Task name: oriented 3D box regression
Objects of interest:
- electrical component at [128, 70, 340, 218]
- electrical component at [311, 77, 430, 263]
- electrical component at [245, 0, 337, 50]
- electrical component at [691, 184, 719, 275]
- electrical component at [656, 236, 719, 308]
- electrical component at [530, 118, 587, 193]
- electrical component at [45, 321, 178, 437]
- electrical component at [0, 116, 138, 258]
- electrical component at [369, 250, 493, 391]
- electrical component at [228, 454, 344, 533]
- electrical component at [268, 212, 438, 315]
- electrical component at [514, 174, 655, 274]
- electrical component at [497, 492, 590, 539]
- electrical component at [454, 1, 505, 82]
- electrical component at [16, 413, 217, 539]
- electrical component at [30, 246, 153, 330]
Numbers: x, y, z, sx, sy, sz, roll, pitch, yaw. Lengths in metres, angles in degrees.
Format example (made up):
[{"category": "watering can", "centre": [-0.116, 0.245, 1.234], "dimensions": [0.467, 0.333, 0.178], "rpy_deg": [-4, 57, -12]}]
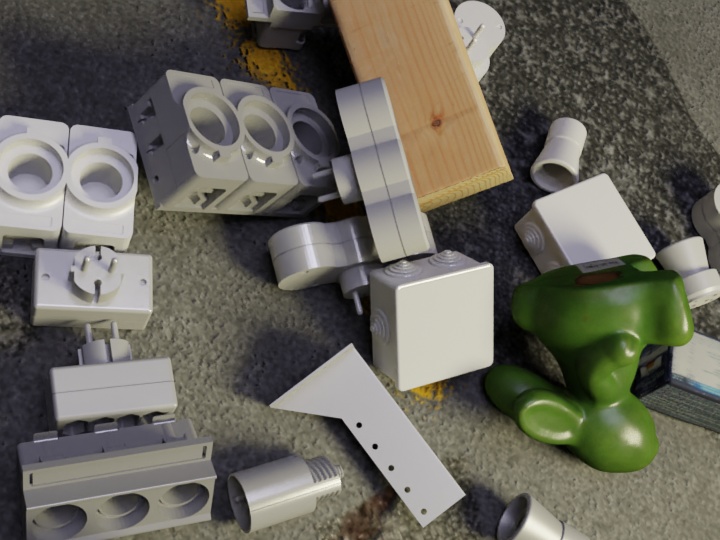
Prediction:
[{"category": "electrical component", "centre": [-0.091, -0.096, 0.834], "dimensions": [0.150, 0.062, 0.089], "rpy_deg": [0, 64, -46]}, {"category": "electrical component", "centre": [0.000, -0.072, 0.824], "dimensions": [0.074, 0.052, 0.138], "rpy_deg": [-15, 84, 5]}, {"category": "electrical component", "centre": [-0.064, -0.224, 0.934], "dimensions": [0.081, 0.063, 0.042], "rpy_deg": [1, 65, -21]}, {"category": "electrical component", "centre": [0.367, -0.021, 1.000], "dimensions": [0.052, 0.073, 0.138], "rpy_deg": [-8, 70, -24]}, {"category": "electrical component", "centre": [0.301, 0.003, 0.980], "dimensions": [0.045, 0.045, 0.055], "rpy_deg": [-11, 71, -25]}, {"category": "electrical component", "centre": [0.186, -0.108, 0.990], "dimensions": [0.044, 0.044, 0.065], "rpy_deg": [28, 55, -7]}, {"category": "electrical component", "centre": [-0.179, 0.072, 0.762], "dimensions": [0.083, 0.047, 0.075], "rpy_deg": [-4, 68, -23]}, {"category": "electrical component", "centre": [-0.244, -0.062, 0.791], "dimensions": [0.150, 0.061, 0.089], "rpy_deg": [6, 65, -19]}, {"category": "electrical component", "centre": [0.055, 0.037, 0.845], "dimensions": [0.100, 0.048, 0.099], "rpy_deg": [-13, 113, -26]}, {"category": "electrical component", "centre": [-0.050, 0.156, 0.775], "dimensions": [0.081, 0.043, 0.043], "rpy_deg": [-13, 72, -26]}, {"category": "electrical component", "centre": [0.000, 0.000, 0.861], "dimensions": [0.138, 0.052, 0.073], "rpy_deg": [-8, 72, -24]}, {"category": "electrical component", "centre": [0.197, -0.026, 0.951], "dimensions": [0.100, 0.048, 0.099], "rpy_deg": [-22, 76, -28]}, {"category": "electrical component", "centre": [0.144, 0.206, 0.829], "dimensions": [0.065, 0.044, 0.044], "rpy_deg": [32, 59, -10]}, {"category": "electrical component", "centre": [0.093, -0.194, 0.975], "dimensions": [0.052, 0.073, 0.138], "rpy_deg": [31, 59, -5]}, {"category": "electrical component", "centre": [-0.165, 0.141, 0.722], "dimensions": [0.121, 0.078, 0.063], "rpy_deg": [-6, 39, -23]}, {"category": "electrical component", "centre": [-0.190, 0.007, 0.772], "dimensions": [0.083, 0.075, 0.047], "rpy_deg": [3, 66, -20]}]
